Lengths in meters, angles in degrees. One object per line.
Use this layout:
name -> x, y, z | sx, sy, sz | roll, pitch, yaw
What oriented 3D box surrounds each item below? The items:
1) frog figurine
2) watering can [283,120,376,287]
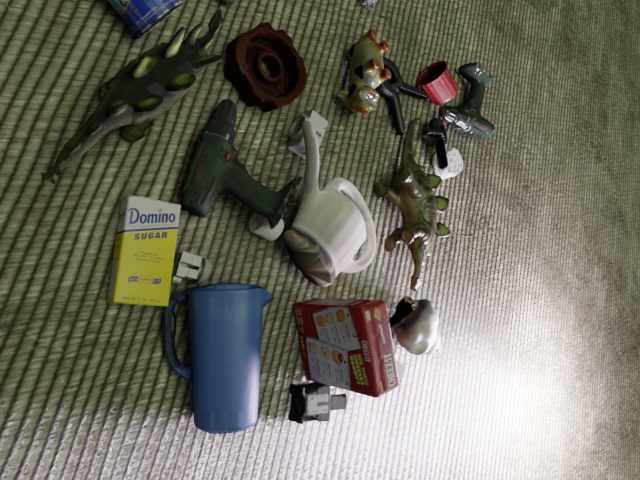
frog figurine -> 0.248, 0.219, 1.227 | 0.158, 0.121, 0.140 | 43, 40, -14
watering can -> 0.003, -0.054, 1.067 | 0.228, 0.104, 0.342 | -51, 120, -32
